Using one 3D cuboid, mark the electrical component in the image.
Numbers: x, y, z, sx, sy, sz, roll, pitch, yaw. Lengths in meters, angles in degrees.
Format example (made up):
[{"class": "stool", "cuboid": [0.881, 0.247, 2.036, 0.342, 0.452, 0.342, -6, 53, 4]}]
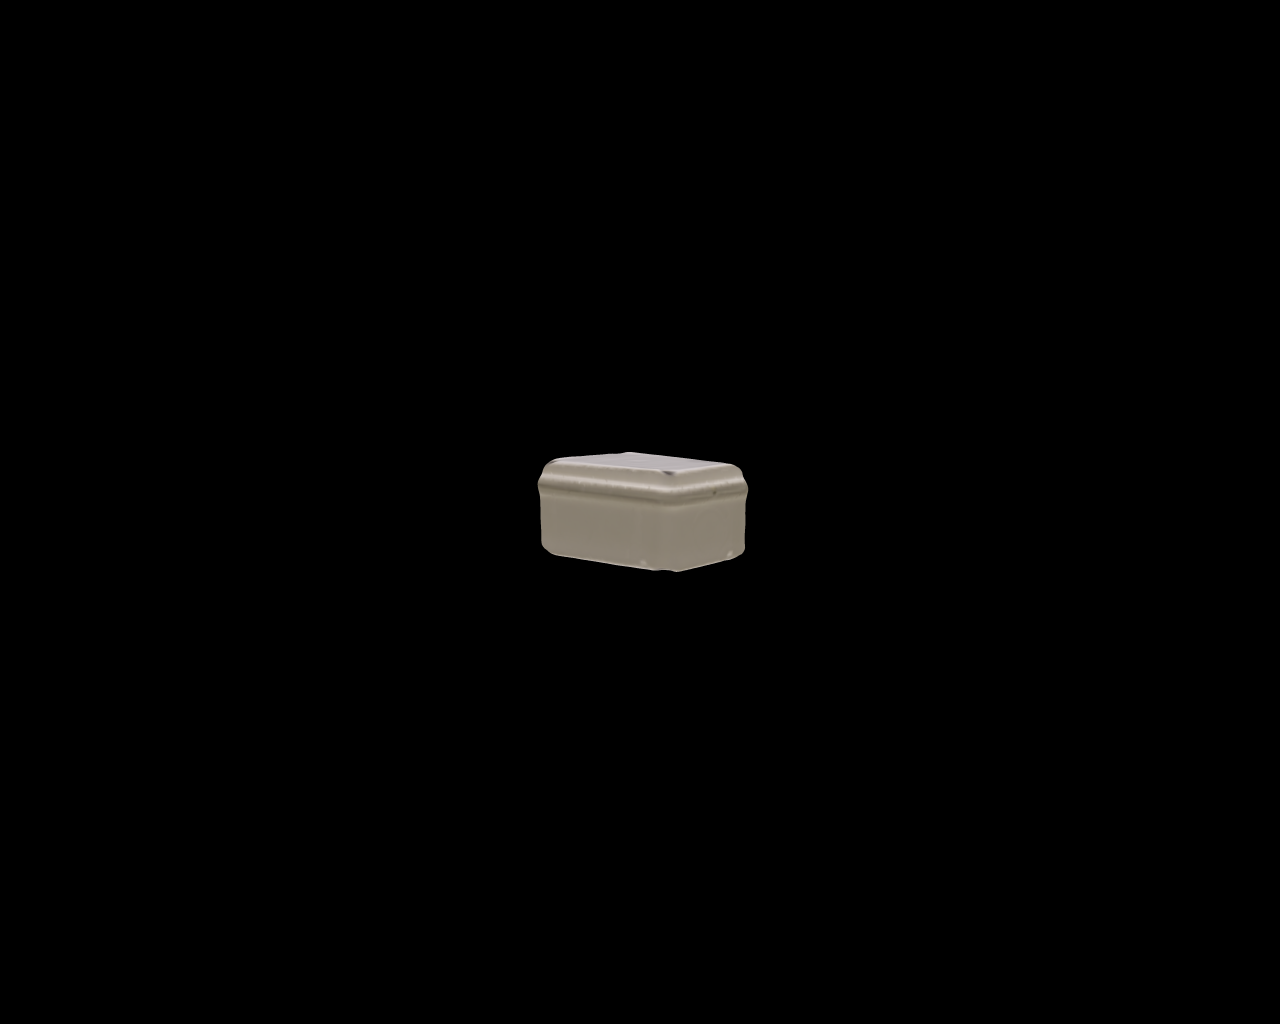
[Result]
[{"class": "electrical component", "cuboid": [0.001, -0.003, 0.650, 0.113, 0.057, 0.078, 8, 12, 43]}]
